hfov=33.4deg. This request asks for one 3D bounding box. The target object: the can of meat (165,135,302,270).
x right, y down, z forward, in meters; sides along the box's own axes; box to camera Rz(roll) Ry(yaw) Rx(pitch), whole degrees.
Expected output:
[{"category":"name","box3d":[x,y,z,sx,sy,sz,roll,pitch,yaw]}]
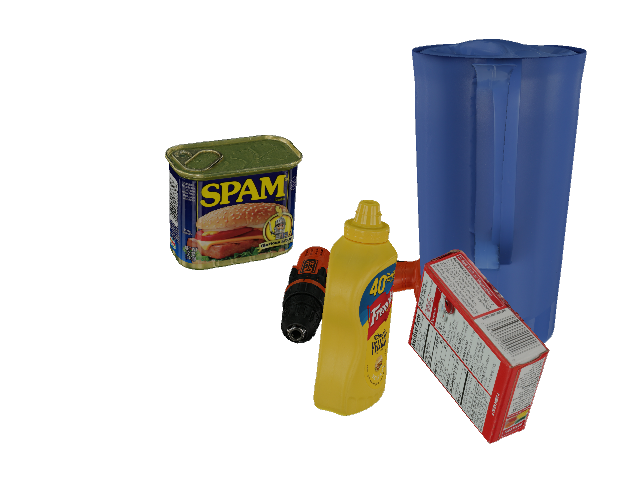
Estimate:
[{"category":"can of meat","box3d":[-0.068,-0.030,0.831,0.102,0.084,0.057,-9,31,-23]}]

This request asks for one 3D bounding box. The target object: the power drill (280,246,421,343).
[{"category":"power drill","box3d":[0.051,0.060,1.229,0.188,0.057,0.184,0,28,8]}]

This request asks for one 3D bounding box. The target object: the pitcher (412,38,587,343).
[{"category":"pitcher","box3d":[0.135,-0.035,0.844,0.149,0.243,0.145,-11,18,-34]}]

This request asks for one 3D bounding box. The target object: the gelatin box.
[{"category":"gelatin box","box3d":[0.090,0.061,0.621,0.030,0.073,0.089,-20,50,-22]}]

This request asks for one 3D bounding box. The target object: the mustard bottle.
[{"category":"mustard bottle","box3d":[0.035,0.057,0.978,0.058,0.192,0.096,13,18,25]}]
